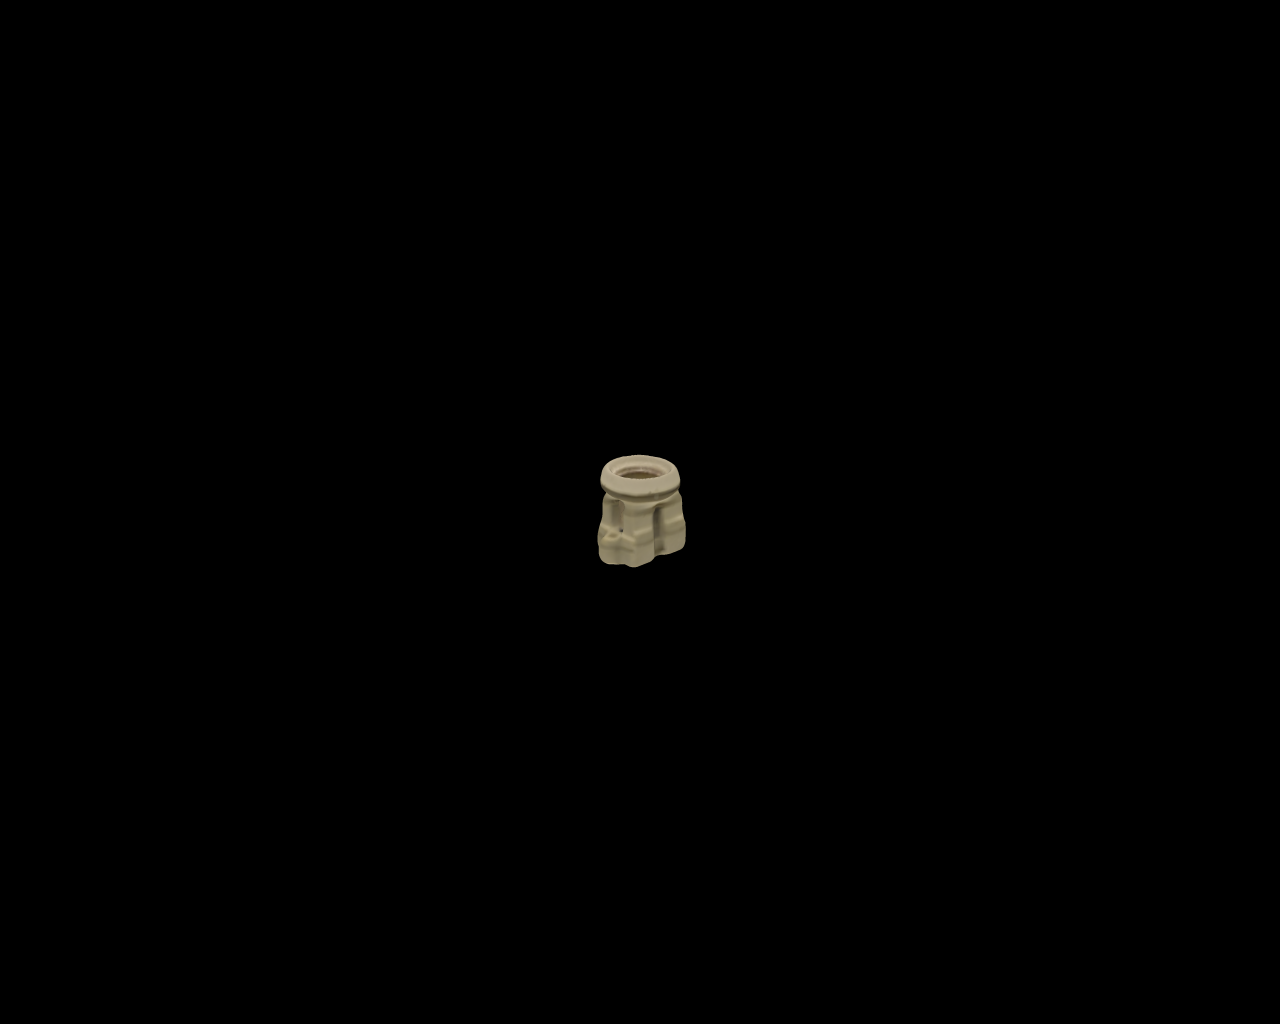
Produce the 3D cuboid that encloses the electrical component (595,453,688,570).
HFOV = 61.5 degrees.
[{"bbox_3d":[0.001,-0.003,0.650,0.066,0.055,0.048,-20,32,-36],"label":"electrical component"}]
